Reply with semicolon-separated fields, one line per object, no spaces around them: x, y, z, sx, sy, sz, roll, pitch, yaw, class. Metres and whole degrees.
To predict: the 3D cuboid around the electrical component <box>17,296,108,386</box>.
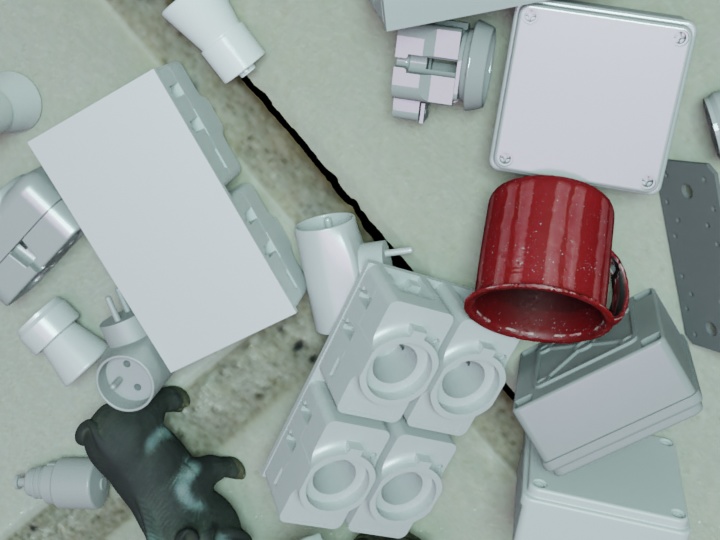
-0.223;0.053;0.809;0.045;0.045;0.055;-40;97;20;electrical component

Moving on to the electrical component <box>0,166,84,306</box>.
-0.242;-0.029;0.779;0.059;0.053;0.095;45;110;-7;electrical component

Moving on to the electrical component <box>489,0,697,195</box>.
0.145;-0.112;0.680;0.109;0.056;0.108;10;110;7;electrical component

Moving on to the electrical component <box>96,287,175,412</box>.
-0.164;0.051;0.781;0.043;0.077;0.079;-17;105;16;electrical component

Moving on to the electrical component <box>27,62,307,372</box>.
-0.128;-0.038;0.752;0.105;0.060;0.186;-26;103;17;electrical component

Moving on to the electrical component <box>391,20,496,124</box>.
0.055;-0.133;0.689;0.057;0.058;0.078;10;111;10;electrical component

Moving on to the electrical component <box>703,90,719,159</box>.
0.248;-0.096;0.673;0.055;0.045;0.045;-16;105;15;electrical component

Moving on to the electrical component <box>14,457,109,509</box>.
-0.236;0.169;0.854;0.078;0.040;0.040;-1;109;11;electrical component

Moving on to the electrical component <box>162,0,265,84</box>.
-0.094;-0.158;0.716;0.044;0.044;0.065;-33;105;19;electrical component

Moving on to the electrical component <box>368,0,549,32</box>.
0.076;-0.205;0.629;0.150;0.061;0.089;-12;124;-6;electrical component

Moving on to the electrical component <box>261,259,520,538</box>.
0.020;0.097;0.749;0.105;0.060;0.186;15;114;-27;electrical component

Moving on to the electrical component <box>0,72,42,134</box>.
-0.256;-0.111;0.747;0.044;0.065;0.044;3;109;9;electrical component

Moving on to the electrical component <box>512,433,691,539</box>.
0.163;0.156;0.741;0.109;0.108;0.056;11;113;6;electrical component

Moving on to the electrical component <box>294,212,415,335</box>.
0.000;0.000;0.751;0.079;0.043;0.077;-8;107;12;electrical component

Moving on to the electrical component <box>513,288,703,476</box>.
0.162;0.072;0.713;0.109;0.108;0.056;-29;99;18;electrical component
